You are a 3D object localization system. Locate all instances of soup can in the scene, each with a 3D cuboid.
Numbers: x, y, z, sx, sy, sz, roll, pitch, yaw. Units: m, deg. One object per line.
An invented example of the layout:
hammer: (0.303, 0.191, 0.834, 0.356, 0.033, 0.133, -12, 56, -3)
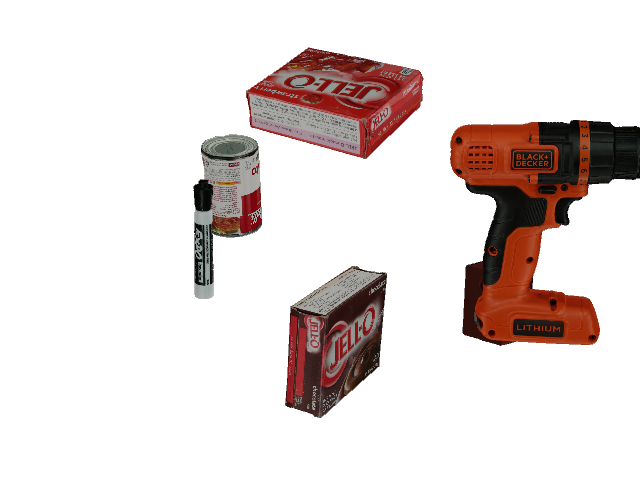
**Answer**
soup can: (-0.103, -0.064, 1.240, 0.068, 0.102, 0.068, -1, 29, 0)

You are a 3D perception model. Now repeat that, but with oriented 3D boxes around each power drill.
power drill: (0.200, -0.008, 0.891, 0.184, 0.188, 0.057, 2, 18, 10)

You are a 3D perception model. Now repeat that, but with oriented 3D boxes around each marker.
marker: (-0.113, -0.001, 1.032, 0.020, 0.121, 0.020, 2, 23, -1)

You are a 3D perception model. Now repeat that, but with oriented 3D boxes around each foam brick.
foam brick: (0.184, 0.063, 1.105, 0.051, 0.078, 0.053, -14, 20, -43)

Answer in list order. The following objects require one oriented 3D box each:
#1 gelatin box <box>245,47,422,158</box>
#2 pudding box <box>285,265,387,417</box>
gelatin box: (0.010, -0.090, 0.678, 0.089, 0.030, 0.073, 17, 40, 28)
pudding box: (0.014, 0.080, 0.879, 0.039, 0.090, 0.113, 14, 23, 23)
